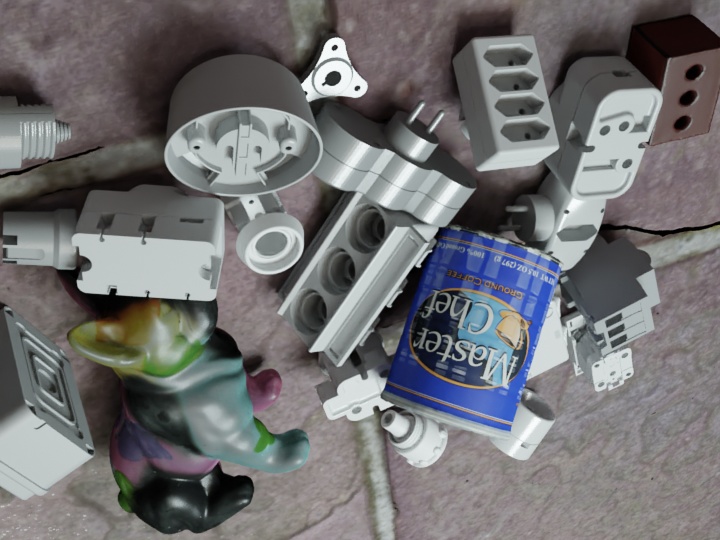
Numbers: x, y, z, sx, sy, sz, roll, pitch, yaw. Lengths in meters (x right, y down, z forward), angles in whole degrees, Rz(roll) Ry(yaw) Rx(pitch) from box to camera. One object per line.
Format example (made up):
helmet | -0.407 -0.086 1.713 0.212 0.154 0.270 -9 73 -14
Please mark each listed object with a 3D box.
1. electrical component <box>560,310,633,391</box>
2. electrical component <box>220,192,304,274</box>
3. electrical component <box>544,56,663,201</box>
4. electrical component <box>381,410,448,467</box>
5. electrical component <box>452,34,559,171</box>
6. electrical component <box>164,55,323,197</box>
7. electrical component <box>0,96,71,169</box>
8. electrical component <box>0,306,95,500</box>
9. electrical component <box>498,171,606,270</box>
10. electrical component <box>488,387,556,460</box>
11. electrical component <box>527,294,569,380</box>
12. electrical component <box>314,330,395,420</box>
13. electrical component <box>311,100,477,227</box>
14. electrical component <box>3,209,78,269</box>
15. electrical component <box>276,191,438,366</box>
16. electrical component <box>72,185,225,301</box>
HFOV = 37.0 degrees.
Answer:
electrical component | 0.214 0.070 0.969 0.042 0.063 0.081 -25 135 -4
electrical component | -0.067 -0.030 0.751 0.048 0.055 0.066 -27 135 -1
electrical component | 0.175 -0.107 0.794 0.054 0.059 0.095 -6 131 -20
electrical component | 0.045 0.147 0.972 0.048 0.048 0.062 -43 127 15
electrical component | 0.093 -0.110 0.750 0.047 0.083 0.076 -8 170 -19
electrical component | -0.075 -0.087 0.686 0.099 0.064 0.099 -7 140 -6
electrical component | -0.215 -0.082 0.643 0.081 0.043 0.043 -5 131 -22
electrical component | -0.237 0.092 0.740 0.057 0.113 0.078 -35 135 3
electrical component | 0.147 -0.042 0.851 0.079 0.043 0.077 -3 130 -22
electrical component | 0.150 0.142 1.010 0.055 0.055 0.047 19 116 -36
electrical component | 0.127 0.055 0.925 0.100 0.048 0.099 -26 135 -3
electrical component | -0.001 0.081 0.881 0.078 0.057 0.058 -23 135 -5
electrical component | 0.030 -0.085 0.750 0.138 0.052 0.073 19 119 -36
electrical component | -0.210 -0.021 0.705 0.046 0.040 0.040 1 129 -18
electrical component | 0.000 0.000 0.803 0.063 0.078 0.121 -3 134 -52
electrical component | -0.136 -0.019 0.706 0.089 0.055 0.050 4 130 -2
